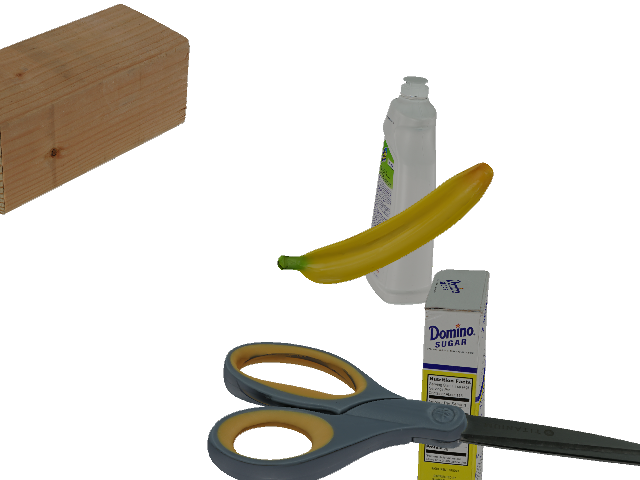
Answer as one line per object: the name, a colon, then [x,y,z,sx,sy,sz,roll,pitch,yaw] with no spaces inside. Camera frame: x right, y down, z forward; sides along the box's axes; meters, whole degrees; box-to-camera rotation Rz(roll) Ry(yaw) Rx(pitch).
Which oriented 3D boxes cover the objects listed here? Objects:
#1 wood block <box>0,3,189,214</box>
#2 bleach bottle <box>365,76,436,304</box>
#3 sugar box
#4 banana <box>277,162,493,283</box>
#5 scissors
wood block: [-0.215,-0.117,0.905,0.090,0.091,0.205,31,43,25]
bleach bottle: [0.099,-0.060,1.223,0.068,0.251,0.103,-2,23,-16]
sugar box: [0.094,0.116,0.763,0.048,0.176,0.093,1,15,11]
banana: [0.063,-0.006,0.919,0.198,0.037,0.069,-27,-17,9]
scissors: [0.039,0.089,0.461,0.202,0.016,0.096,15,34,23]
